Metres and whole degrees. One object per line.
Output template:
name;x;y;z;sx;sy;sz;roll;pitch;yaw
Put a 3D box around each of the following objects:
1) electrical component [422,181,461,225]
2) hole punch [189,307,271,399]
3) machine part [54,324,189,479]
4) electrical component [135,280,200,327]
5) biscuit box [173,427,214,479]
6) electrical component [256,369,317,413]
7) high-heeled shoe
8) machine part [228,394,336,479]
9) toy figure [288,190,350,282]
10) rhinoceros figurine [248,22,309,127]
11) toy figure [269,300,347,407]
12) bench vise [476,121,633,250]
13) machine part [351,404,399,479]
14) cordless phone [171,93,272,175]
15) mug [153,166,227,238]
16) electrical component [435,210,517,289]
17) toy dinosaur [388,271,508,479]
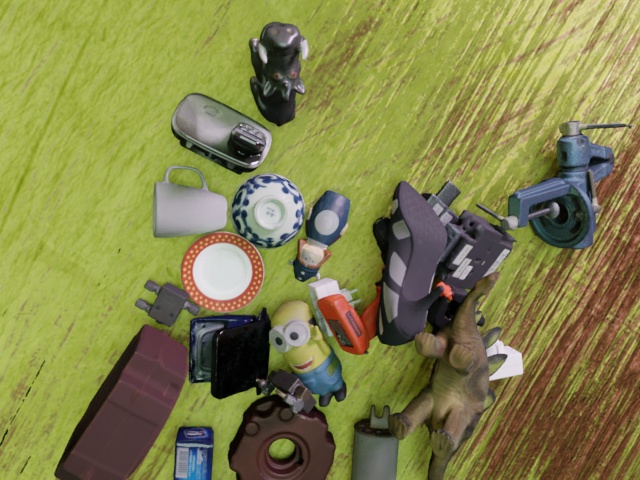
electrical component;0.196;-0.044;0.896;0.075;0.048;0.119;44;88;-12
hole punch;-0.143;0.175;0.842;0.115;0.092;0.142;-2;96;-46
machine part;-0.270;0.234;0.758;0.087;0.201;0.201;34;88;-13
electrical component;-0.237;0.103;0.836;0.094;0.021;0.063;28;104;-5
biscuit box;-0.204;0.404;0.856;0.059;0.063;0.202;4;94;-10
electrical component;-0.052;0.235;0.828;0.045;0.102;0.078;-45;127;-25
high-heeled shoe;0.123;0.036;0.828;0.086;0.249;0.145;18;135;-26
machine part;-0.061;0.346;0.880;0.179;0.056;0.179;-1;97;-10
toy figure;-0.003;-0.003;0.861;0.064;0.057;0.154;25;92;27
rhinoceros figurine;-0.062;-0.237;0.766;0.073;0.190;0.112;-3;69;-9
toy figure;-0.019;0.180;0.859;0.082;0.089;0.180;-32;112;-1
bench vise;0.387;-0.077;0.881;0.240;0.129;0.223;-17;118;-26
machine part;0.090;0.393;0.900;0.079;0.079;0.243;3;96;-11
cordless phone;-0.141;-0.150;0.757;0.146;0.184;0.088;26;94;-12
mug;-0.196;-0.055;0.813;0.107;0.081;0.109;3;90;-22
electrical component;0.238;0.018;0.866;0.134;0.058;0.115;18;111;-41
toy dinosaur;0.207;0.251;0.832;0.198;0.105;0.470;-14;124;-45
